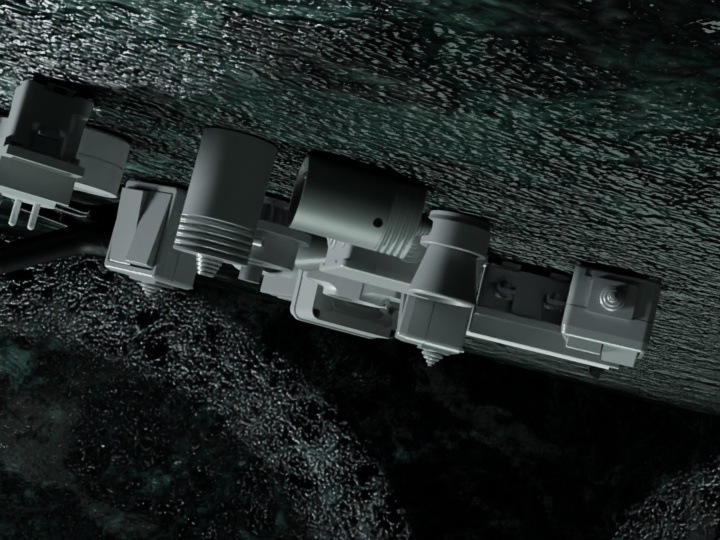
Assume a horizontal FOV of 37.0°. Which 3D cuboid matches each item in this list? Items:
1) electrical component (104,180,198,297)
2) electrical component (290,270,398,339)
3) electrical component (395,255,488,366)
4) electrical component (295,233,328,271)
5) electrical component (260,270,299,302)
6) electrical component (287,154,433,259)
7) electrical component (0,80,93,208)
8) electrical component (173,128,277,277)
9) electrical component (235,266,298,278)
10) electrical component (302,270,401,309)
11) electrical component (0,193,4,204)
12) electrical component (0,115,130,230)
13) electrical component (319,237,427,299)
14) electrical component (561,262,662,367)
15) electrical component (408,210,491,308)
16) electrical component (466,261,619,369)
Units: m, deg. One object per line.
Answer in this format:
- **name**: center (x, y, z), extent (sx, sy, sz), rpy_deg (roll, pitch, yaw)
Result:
- **electrical component**: center (-0.177, -0.025, 0.931), extent (0.062, 0.096, 0.061), rpy_deg (11, 174, 31)
- **electrical component**: center (-0.012, 0.027, 1.172), extent (0.113, 0.078, 0.057), rpy_deg (17, 171, -28)
- **electrical component**: center (0.058, 0.027, 0.856), extent (0.061, 0.096, 0.061), rpy_deg (15, 175, 1)
- **electrical component**: center (-0.019, -0.019, 0.890), extent (0.065, 0.044, 0.044), rpy_deg (5, 171, 33)
- **electrical component**: center (-0.044, 0.016, 1.254), extent (0.109, 0.056, 0.109), rpy_deg (17, 174, -28)
- **electrical component**: center (0.003, -0.035, 0.619), extent (0.081, 0.043, 0.043), rpy_deg (15, 175, -12)
- **electrical component**: center (-0.180, -0.071, 0.605), extent (0.042, 0.063, 0.081), rpy_deg (16, 175, -26)
- **electrical component**: center (-0.078, -0.036, 0.616), extent (0.043, 0.081, 0.043), rpy_deg (14, 175, 1)
- **electrical component**: center (-0.085, -0.015, 1.093), extent (0.079, 0.044, 0.077), rpy_deg (16, 175, -25)
- **electrical component**: center (0.000, 0.000, 0.952), extent (0.089, 0.055, 0.050), rpy_deg (13, 175, 10)
- **electrical component**: center (-0.374, -0.042, 0.972), extent (0.089, 0.150, 0.062), rpy_deg (9, 172, 44)
- **electrical component**: center (-0.228, -0.065, 0.752), extent (0.138, 0.073, 0.052), rpy_deg (11, 174, 30)
- **electrical component**: center (0.025, -0.013, 0.771), extent (0.100, 0.048, 0.100), rpy_deg (15, 175, -11)
- **electrical component**: center (0.183, 0.034, 0.789), extent (0.062, 0.061, 0.096), rpy_deg (13, 175, 14)
- **electrical component**: center (0.059, -0.007, 0.704), extent (0.045, 0.055, 0.045), rpy_deg (14, 175, 1)
- **electrical component**: center (0.155, 0.036, 0.883), extent (0.121, 0.063, 0.078), rpy_deg (14, 175, 3)
